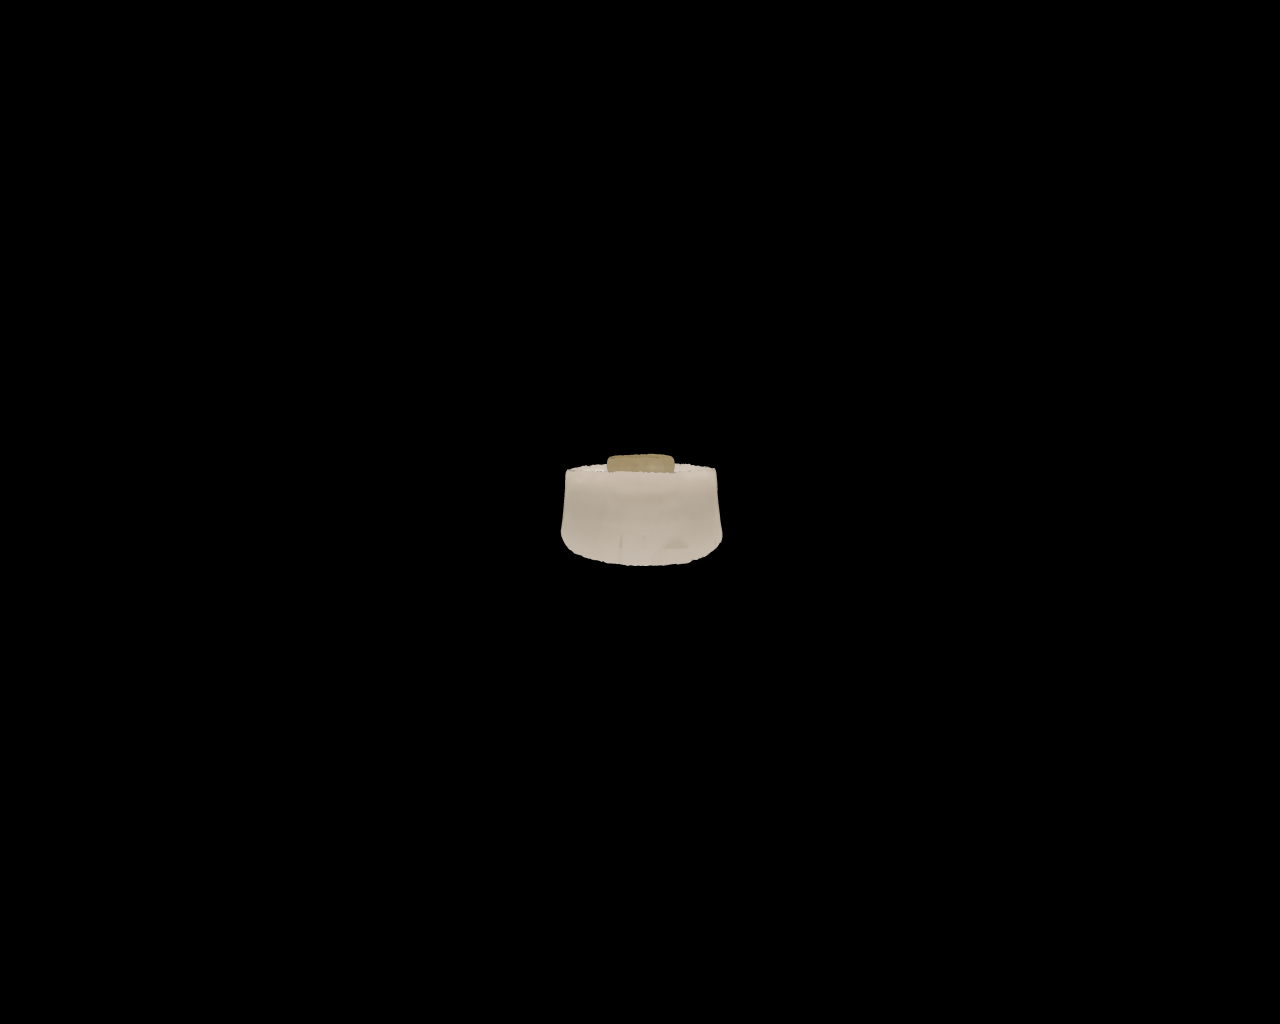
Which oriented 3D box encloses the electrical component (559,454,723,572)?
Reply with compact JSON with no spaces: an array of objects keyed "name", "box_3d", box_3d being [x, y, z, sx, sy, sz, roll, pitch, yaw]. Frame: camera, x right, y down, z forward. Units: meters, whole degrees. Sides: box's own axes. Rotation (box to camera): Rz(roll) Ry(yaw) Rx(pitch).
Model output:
[{"name":"electrical component","box_3d":[0.001,-0.003,0.650,0.099,0.064,0.099,0,5,0]}]
